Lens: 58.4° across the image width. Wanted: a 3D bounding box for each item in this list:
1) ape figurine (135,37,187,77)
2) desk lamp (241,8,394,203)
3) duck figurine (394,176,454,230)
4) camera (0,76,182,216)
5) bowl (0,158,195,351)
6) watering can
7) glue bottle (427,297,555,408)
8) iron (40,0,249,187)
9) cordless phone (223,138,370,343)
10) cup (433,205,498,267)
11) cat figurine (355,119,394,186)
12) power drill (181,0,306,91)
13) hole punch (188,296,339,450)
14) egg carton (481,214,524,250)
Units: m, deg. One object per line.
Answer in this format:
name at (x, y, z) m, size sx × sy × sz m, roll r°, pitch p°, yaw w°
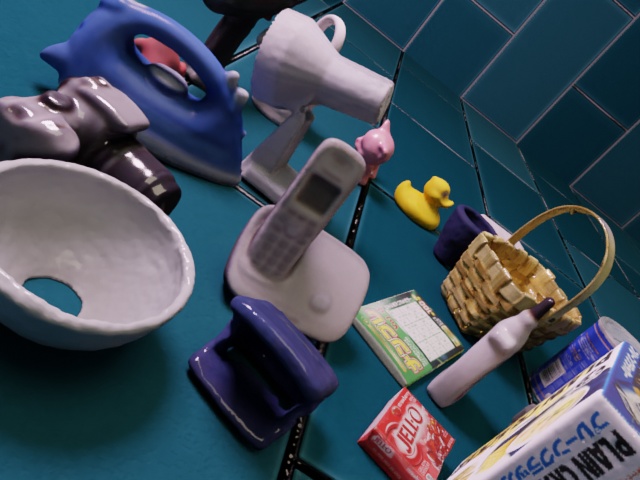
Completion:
ape figurine at (-0.215, -0.254, 0.779) m, size 0.078 × 0.092 × 0.076 m, roll 35°, pitch 27°, yaw -11°
desk lamp at (-0.017, -0.160, 0.756) m, size 0.203 × 0.213 × 0.118 m, roll 40°, pitch 26°, yaw -1°
duck figurine at (0.197, -0.080, 1.054) m, size 0.104 × 0.086 × 0.078 m, roll 40°, pitch 26°, yaw 0°
camera at (-0.197, -0.072, 0.512) m, size 0.137 × 0.100 × 0.143 m, roll 42°, pitch 26°, yaw 4°
bowl at (-0.182, 0.021, 0.419) m, size 0.168 × 0.074 × 0.167 m, roll 31°, pitch 28°, yaw -18°
watering can at (-0.029, -0.293, 0.965) m, size 0.173 × 0.194 × 0.100 m, roll -1°, pitch 47°, yaw -53°
glue bottle at (0.197, 0.122, 0.646) m, size 0.037 × 0.173 × 0.078 m, roll 50°, pitch 28°, yaw 19°
iron at (-0.172, -0.182, 0.669) m, size 0.259 × 0.141 × 0.118 m, roll 31°, pitch 28°, yaw -17°
cordless phone at (0.005, 0.002, 0.567) m, size 0.148 × 0.185 × 0.094 m, roll 30°, pitch 28°, yaw -19°
cup at (0.242, 0.010, 0.966) m, size 0.092 × 0.095 × 0.117 m, roll 26°, pitch 30°, yaw -26°
cat figurine at (0.095, -0.160, 1.009) m, size 0.067 × 0.117 × 0.128 m, roll 40°, pitch 26°, yaw 0°
power drill at (-0.120, -0.334, 0.894) m, size 0.075 × 0.208 × 0.230 m, roll 44°, pitch 27°, yaw 9°
hole punch at (-0.036, 0.095, 0.476) m, size 0.108 × 0.091 × 0.101 m, roll 47°, pitch 27°, yaw 13°
egg carton at (0.331, 0.018, 1.098) m, size 0.150 × 0.069 × 0.107 m, roll 34°, pitch 27°, yaw -12°
